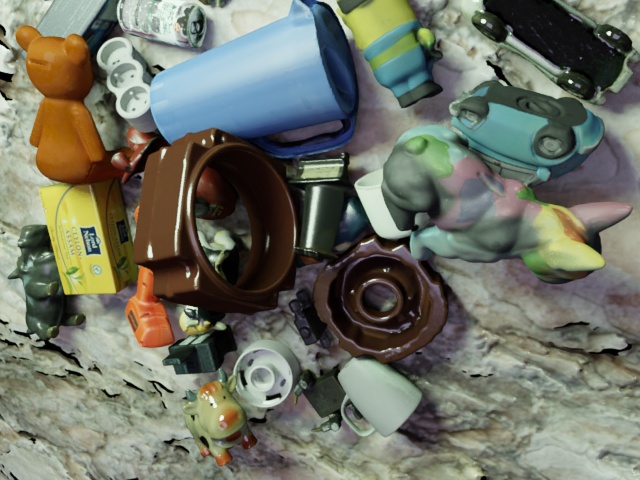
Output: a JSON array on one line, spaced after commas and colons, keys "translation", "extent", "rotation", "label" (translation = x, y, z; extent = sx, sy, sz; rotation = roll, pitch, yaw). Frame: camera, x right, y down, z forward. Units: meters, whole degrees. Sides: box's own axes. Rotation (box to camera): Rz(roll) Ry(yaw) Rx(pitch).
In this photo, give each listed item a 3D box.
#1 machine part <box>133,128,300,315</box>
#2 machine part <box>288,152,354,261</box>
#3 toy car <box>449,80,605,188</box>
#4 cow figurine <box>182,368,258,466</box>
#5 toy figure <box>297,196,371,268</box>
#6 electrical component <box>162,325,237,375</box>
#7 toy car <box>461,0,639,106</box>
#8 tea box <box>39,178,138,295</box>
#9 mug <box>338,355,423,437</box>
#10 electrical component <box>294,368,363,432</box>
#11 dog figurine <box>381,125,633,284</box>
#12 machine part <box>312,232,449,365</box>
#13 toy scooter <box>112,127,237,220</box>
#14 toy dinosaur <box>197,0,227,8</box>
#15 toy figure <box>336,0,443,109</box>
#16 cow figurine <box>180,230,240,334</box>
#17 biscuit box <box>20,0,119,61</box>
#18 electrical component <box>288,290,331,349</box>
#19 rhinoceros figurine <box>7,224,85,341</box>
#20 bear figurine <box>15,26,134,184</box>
[{"translation": [-0.113, -0.018, 0.652], "extent": [0.087, 0.201, 0.201], "rotation": [-10, 69, 37], "label": "machine part"}, {"translation": [-0.001, -0.042, 0.675], "extent": [0.084, 0.039, 0.139], "rotation": [-2, 74, 20], "label": "machine part"}, {"translation": [0.223, -0.110, 0.607], "extent": [0.162, 0.109, 0.102], "rotation": [20, 129, 19], "label": "toy car"}, {"translation": [-0.152, 0.259, 0.793], "extent": [0.127, 0.085, 0.195], "rotation": [60, 154, 0], "label": "cow figurine"}, {"translation": [-0.002, -0.001, 0.725], "extent": [0.154, 0.064, 0.057], "rotation": [-33, 131, 26], "label": "toy figure"}, {"translation": [-0.182, 0.170, 0.795], "extent": [0.075, 0.119, 0.047], "rotation": [-11, 102, 16], "label": "electrical component"}, {"translation": [0.250, -0.226, 0.589], "extent": [0.202, 0.056, 0.073], "rotation": [35, 106, 2], "label": "toy car"}, {"translation": [-0.349, -0.006, 0.819], "extent": [0.098, 0.068, 0.169], "rotation": [-4, 104, 18], "label": "tea box"}, {"translation": [0.072, 0.217, 0.760], "extent": [0.107, 0.081, 0.109], "rotation": [45, 109, 10], "label": "mug"}, {"translation": [0.008, 0.237, 0.799], "extent": [0.078, 0.045, 0.102], "rotation": [-27, 97, 23], "label": "electrical component"}, {"translation": [0.191, -0.033, 0.559], "extent": [0.219, 0.108, 0.191], "rotation": [11, 143, 45], "label": "dog figurine"}, {"translation": [0.082, 0.077, 0.725], "extent": [0.180, 0.056, 0.179], "rotation": [4, 106, 13], "label": "machine part"}, {"translation": [-0.200, -0.087, 0.716], "extent": [0.184, 0.135, 0.075], "rotation": [39, 110, 1], "label": "toy scooter"}, {"translation": [-0.219, -0.479, 0.622], "extent": [0.192, 0.131, 0.404], "rotation": [-22, 95, 8], "label": "toy dinosaur"}, {"translation": [0.079, -0.241, 0.613], "extent": [0.082, 0.089, 0.180], "rotation": [-26, 95, 3], "label": "toy figure"}, {"translation": [-0.156, 0.076, 0.764], "extent": [0.068, 0.098, 0.167], "rotation": [2, 113, -29], "label": "cow figurine"}, {"translation": [-0.321, -0.301, 0.727], "extent": [0.202, 0.059, 0.063], "rotation": [-41, 93, 22], "label": "biscuit box"}, {"translation": [-0.013, 0.119, 0.760], "extent": [0.021, 0.063, 0.094], "rotation": [-23, 100, 20], "label": "electrical component"}, {"translation": [-0.445, 0.068, 0.871], "extent": [0.112, 0.073, 0.190], "rotation": [13, 111, 24], "label": "rhinoceros figurine"}, {"translation": [-0.332, -0.180, 0.727], "extent": [0.120, 0.132, 0.195], "rotation": [9, 108, 13], "label": "bear figurine"}]
